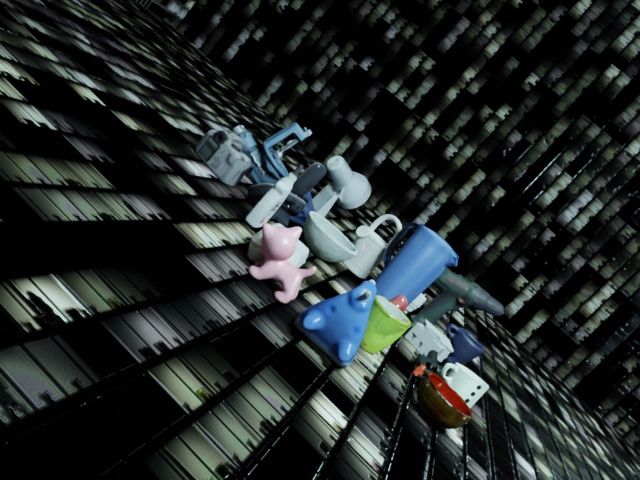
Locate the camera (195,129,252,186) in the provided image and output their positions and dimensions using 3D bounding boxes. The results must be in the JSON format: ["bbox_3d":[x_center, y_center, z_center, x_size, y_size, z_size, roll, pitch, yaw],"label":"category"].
[{"bbox_3d":[-0.220,-0.210,1.455,0.143,0.100,0.137,47,13,27],"label":"camera"}]

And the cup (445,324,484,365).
[{"bbox_3d":[0.371,0.292,1.554,0.118,0.095,0.092,41,11,-2],"label":"cup"}]

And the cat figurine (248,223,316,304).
[{"bbox_3d":[-0.065,0.031,1.025,0.128,0.117,0.067,42,11,2],"label":"cat figurine"}]

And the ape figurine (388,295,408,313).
[{"bbox_3d":[0.173,0.170,1.361,0.076,0.092,0.077,36,13,-26],"label":"ape figurine"}]

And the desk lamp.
[{"bbox_3d":[0.034,-0.150,1.787,0.204,0.213,0.117,30,16,-46],"label":"desk lamp"}]

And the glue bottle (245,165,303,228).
[{"bbox_3d":[-0.096,-0.101,1.277,0.037,0.173,0.078,42,11,3],"label":"glue bottle"}]

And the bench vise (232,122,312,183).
[{"bbox_3d":[-0.141,-0.258,1.595,0.208,0.219,0.121,36,12,-24],"label":"bench vise"}]

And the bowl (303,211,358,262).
[{"bbox_3d":[0.014,0.005,1.491,0.168,0.074,0.167,40,11,-9],"label":"bowl"}]

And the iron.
[{"bbox_3d":[0.053,0.121,1.018,0.118,0.141,0.259,42,11,3],"label":"iron"}]

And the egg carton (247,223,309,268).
[{"bbox_3d":[-0.082,0.021,1.127,0.107,0.069,0.150,42,11,2],"label":"egg carton"}]

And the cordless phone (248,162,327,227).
[{"bbox_3d":[-0.078,-0.139,1.444,0.094,0.185,0.148,49,13,34],"label":"cordless phone"}]

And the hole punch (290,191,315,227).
[{"bbox_3d":[-0.057,-0.102,1.619,0.101,0.091,0.109,48,13,30],"label":"hole punch"}]

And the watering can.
[{"bbox_3d":[0.153,0.010,1.630,0.101,0.194,0.173,44,11,13],"label":"watering can"}]

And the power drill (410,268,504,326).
[{"bbox_3d":[0.373,0.194,1.638,0.229,0.208,0.076,43,11,9],"label":"power drill"}]
